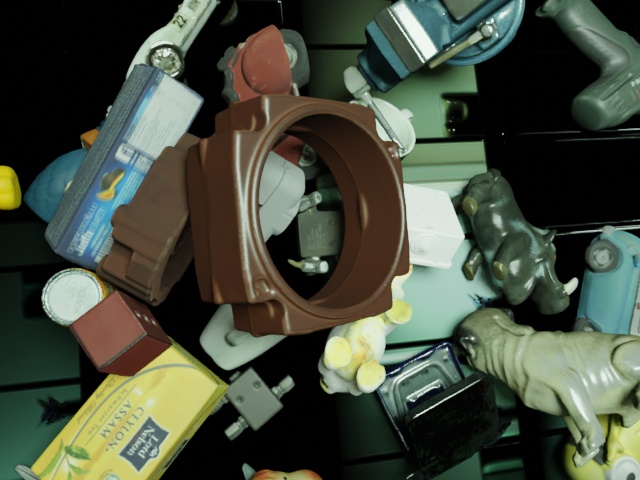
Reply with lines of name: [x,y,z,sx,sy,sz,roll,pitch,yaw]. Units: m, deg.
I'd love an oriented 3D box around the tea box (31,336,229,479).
tea box: [-0.185,0.187,0.542,0.098,0.068,0.169,34,77,11]

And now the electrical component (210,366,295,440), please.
electrical component: [-0.076,0.173,0.595,0.094,0.021,0.063,-38,90,-12]

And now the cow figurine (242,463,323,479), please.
cow figurine: [-0.063,0.322,0.552,0.127,0.085,0.195,42,79,-9]

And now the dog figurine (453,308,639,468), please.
dog figurine: [0.264,0.119,0.587,0.172,0.121,0.191,-30,54,-11]

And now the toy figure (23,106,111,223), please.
toy figure: [-0.247,-0.085,0.578,0.064,0.057,0.154,39,81,20]

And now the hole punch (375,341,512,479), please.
hole punch: [0.132,0.190,0.607,0.142,0.092,0.115,-26,118,-14]

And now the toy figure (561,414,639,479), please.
toy figure: [0.354,0.215,0.637,0.082,0.089,0.180,31,71,-10]

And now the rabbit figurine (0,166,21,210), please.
rabbit figurine: [-0.389,-0.078,0.496,0.162,0.173,0.121,-13,90,-15]

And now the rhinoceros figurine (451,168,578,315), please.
rhinoceros figurine: [0.230,0.008,0.649,0.112,0.073,0.190,-29,87,-22]

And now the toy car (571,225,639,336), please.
toy car: [0.362,0.067,0.628,0.103,0.109,0.161,8,83,36]

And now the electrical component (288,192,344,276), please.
electrical component: [-0.001,-0.003,0.618,0.078,0.045,0.102,2,83,-8]

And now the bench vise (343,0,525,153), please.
bench vise: [0.132,-0.228,0.596,0.129,0.240,0.223,43,111,0]

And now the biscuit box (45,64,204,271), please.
biscuit box: [-0.197,-0.071,0.535,0.059,0.063,0.202,30,89,-42]

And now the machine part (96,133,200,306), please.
machine part: [-0.147,-0.020,0.534,0.056,0.179,0.179,28,79,-2]

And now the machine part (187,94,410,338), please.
machine part: [-0.010,-0.022,0.486,0.201,0.087,0.201,-5,89,-42]

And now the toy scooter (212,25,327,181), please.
toy scooter: [-0.072,-0.149,0.611,0.135,0.075,0.183,-11,90,-10]

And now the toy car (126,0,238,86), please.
toy car: [-0.147,-0.234,0.606,0.056,0.073,0.201,30,79,-5]

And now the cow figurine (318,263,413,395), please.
cow figurine: [0.053,0.091,0.602,0.068,0.098,0.167,29,60,0]

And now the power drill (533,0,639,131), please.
power drill: [0.396,-0.267,0.709,0.232,0.086,0.207,-39,98,-9]

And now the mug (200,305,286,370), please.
mug: [-0.074,0.090,0.568,0.107,0.109,0.081,-44,97,1]
